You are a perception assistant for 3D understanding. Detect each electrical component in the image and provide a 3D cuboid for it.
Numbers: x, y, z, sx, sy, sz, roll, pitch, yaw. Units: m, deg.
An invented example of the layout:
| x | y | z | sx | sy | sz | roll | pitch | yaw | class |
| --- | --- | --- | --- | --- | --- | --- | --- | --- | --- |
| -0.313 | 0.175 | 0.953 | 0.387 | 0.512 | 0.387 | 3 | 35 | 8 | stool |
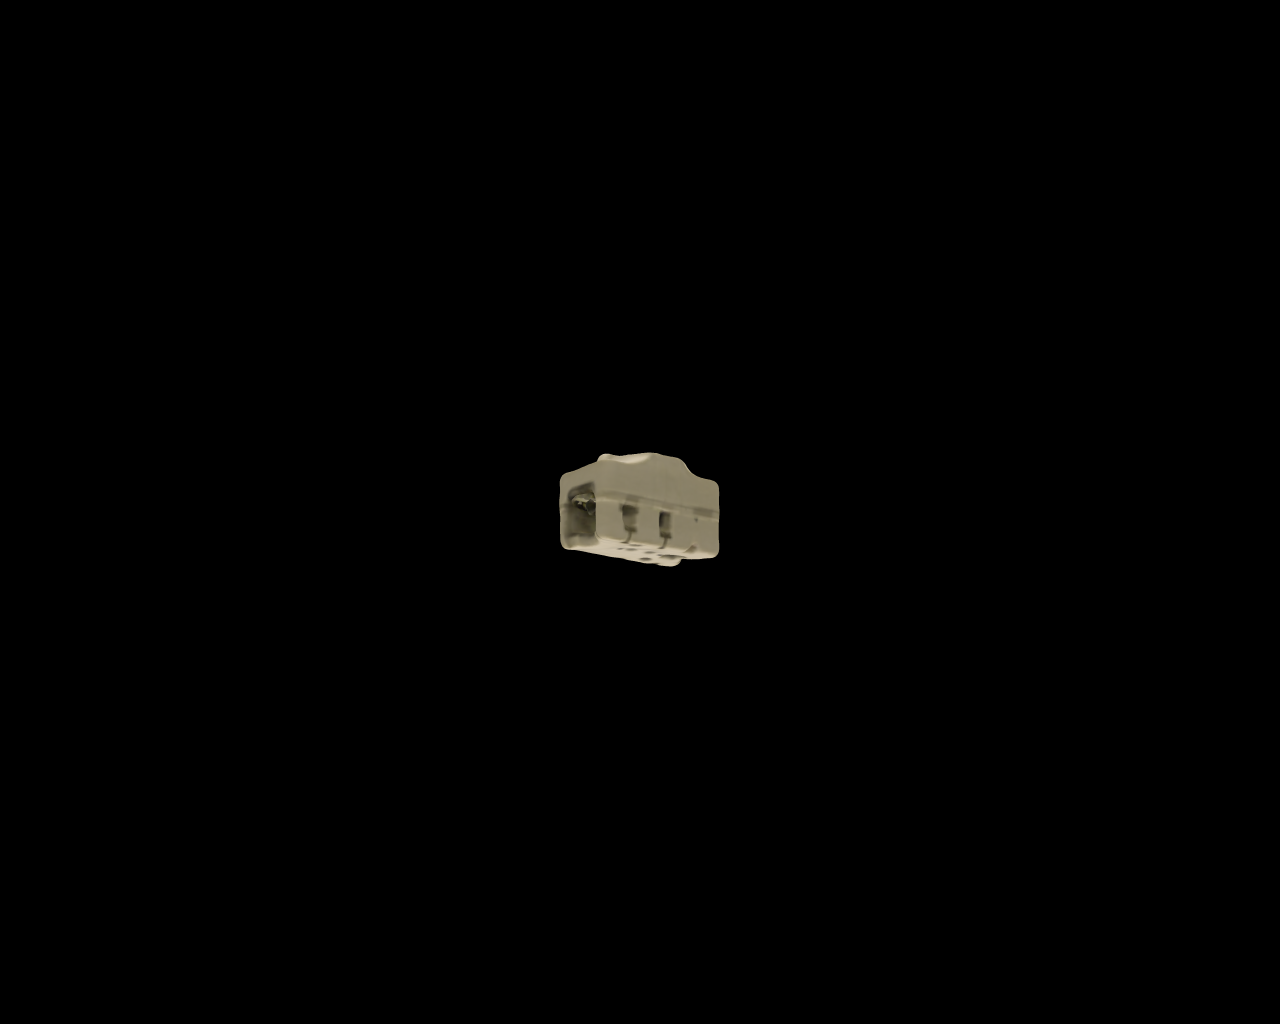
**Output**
| x | y | z | sx | sy | sz | roll | pitch | yaw | class |
| --- | --- | --- | --- | --- | --- | --- | --- | --- | --- |
| 0.001 | -0.003 | 0.650 | 0.089 | 0.056 | 0.050 | 11 | -17 | -37 | electrical component |
